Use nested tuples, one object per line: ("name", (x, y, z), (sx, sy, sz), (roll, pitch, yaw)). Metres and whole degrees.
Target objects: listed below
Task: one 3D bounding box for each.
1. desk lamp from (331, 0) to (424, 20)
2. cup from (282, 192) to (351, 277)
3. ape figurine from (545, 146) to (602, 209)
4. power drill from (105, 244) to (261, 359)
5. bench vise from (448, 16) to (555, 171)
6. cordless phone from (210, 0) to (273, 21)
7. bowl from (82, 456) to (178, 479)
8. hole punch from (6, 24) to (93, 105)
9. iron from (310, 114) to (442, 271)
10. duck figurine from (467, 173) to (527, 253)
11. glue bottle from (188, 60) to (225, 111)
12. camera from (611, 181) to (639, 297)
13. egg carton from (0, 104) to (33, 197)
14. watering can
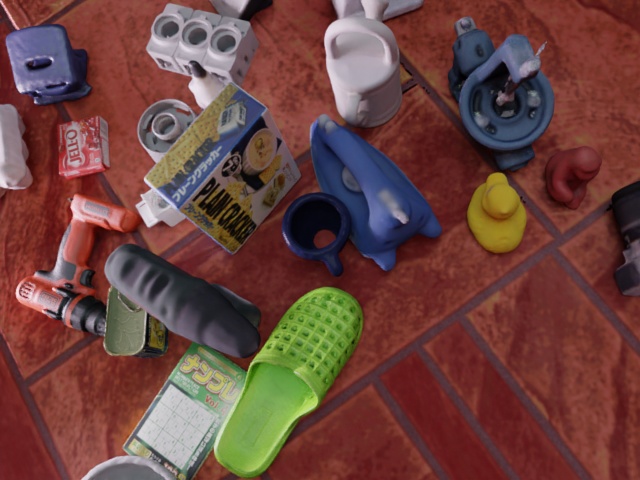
("desk lamp", (0.039, -0.410, 0.824), (0.203, 0.214, 0.118), (-19, 72, 4))
("cup", (0.007, 0.003, 0.776), (0.091, 0.095, 0.117), (-26, 72, 1))
("ape figurine", (0.338, -0.092, 0.752), (0.078, 0.092, 0.076), (-28, 72, 1))
("power drill", (-0.148, 0.086, 0.718), (0.229, 0.208, 0.076), (27, 80, 15))
("bench vise", (0.217, -0.208, 0.736), (0.121, 0.220, 0.207), (-38, 72, -3))
("cordless phone", (-0.151, -0.436, 0.876), (0.094, 0.185, 0.147), (-33, 72, -1))
("bowl", (-0.232, 0.359, 0.726), (0.167, 0.075, 0.167), (-2, 74, 8))
("hole punch", (-0.440, -0.283, 0.928), (0.108, 0.091, 0.101), (-9, 73, 7))
("iron", (0.050, -0.092, 0.771), (0.118, 0.141, 0.258), (-36, 72, -2))
("duck figurine", (0.237, -0.039, 0.756), (0.077, 0.086, 0.104), (-6, 74, 7))
("glue bottle", (-0.152, -0.207, 0.818), (0.078, 0.173, 0.037), (27, 81, 15))
("camera", (0.436, -0.012, 0.710), (0.143, 0.101, 0.137), (-16, 73, 5))
("egg carton", (-0.520, -0.141, 0.913), (0.107, 0.069, 0.150), (-20, 73, 3))
("watering can", (0.059, -0.249, 0.786), (0.101, 0.194, 0.173), (-11, 73, 6))
